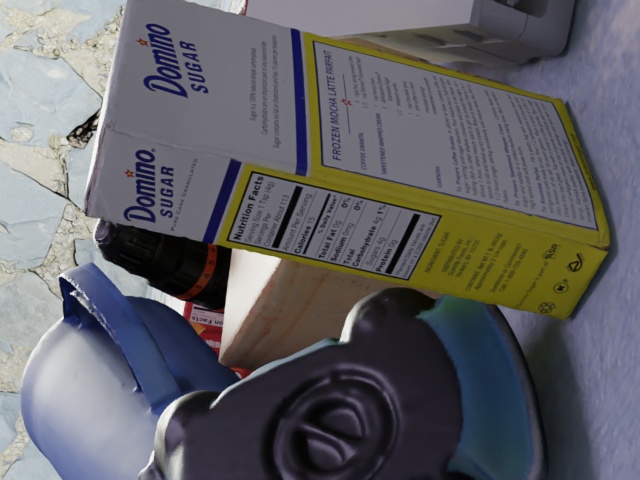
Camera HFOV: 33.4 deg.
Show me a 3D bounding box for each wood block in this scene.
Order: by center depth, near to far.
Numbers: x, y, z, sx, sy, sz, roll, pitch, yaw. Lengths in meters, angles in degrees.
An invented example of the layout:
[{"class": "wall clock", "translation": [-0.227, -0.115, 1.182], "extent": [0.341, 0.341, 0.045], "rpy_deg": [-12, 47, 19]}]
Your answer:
[{"class": "wood block", "translation": [0.014, -0.001, 0.556], "extent": [0.206, 0.090, 0.091], "rpy_deg": [123, 155, -60]}]

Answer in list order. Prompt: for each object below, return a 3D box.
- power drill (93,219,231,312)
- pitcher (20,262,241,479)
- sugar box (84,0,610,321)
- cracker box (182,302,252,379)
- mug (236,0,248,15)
[{"class": "power drill", "translation": [-0.073, -0.043, 0.780], "extent": [0.057, 0.184, 0.187], "rpy_deg": [-1, 70, 41]}, {"class": "pitcher", "translation": [-0.091, 0.118, 0.634], "extent": [0.243, 0.149, 0.145], "rpy_deg": [26, 90, 60]}, {"class": "sugar box", "translation": [0.010, -0.031, 0.385], "extent": [0.093, 0.176, 0.048], "rpy_deg": [-92, 17, -50]}, {"class": "cracker box", "translation": [-0.074, 0.036, 0.944], "extent": [0.164, 0.072, 0.214], "rpy_deg": [103, 177, -85]}, {"class": "mug", "translation": [-0.027, -0.098, 0.712], "extent": [0.117, 0.081, 0.093], "rpy_deg": [118, 163, -47]}]
